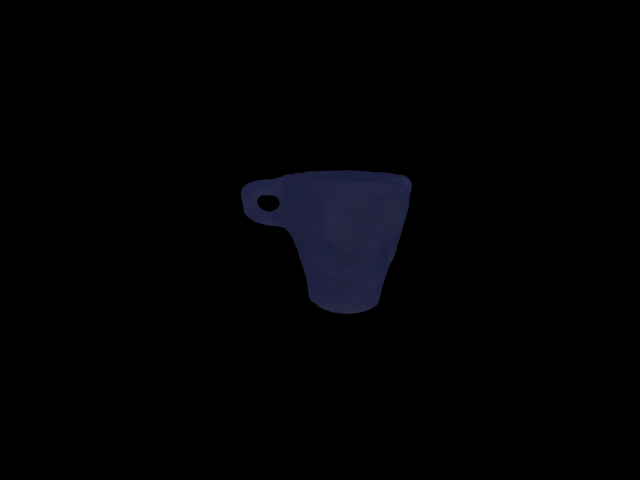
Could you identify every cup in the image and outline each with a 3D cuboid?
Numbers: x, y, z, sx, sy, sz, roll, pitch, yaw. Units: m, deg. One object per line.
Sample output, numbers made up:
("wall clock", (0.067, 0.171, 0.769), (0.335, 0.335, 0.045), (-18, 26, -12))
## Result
("cup", (0.004, 0.001, 0.400), (0.117, 0.095, 0.091), (0, 11, 3))
